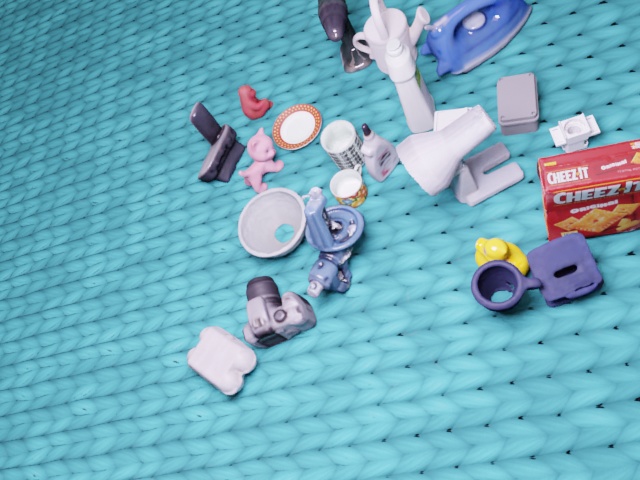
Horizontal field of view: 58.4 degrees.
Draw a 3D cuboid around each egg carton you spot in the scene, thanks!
[{"bbox_3d":[-0.205,0.250,1.199,0.149,0.070,0.107,25,79,30],"label":"egg carton"}]

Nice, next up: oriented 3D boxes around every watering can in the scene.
[{"bbox_3d":[0.158,-0.478,1.294,0.172,0.195,0.100,-29,59,9],"label":"watering can"}]

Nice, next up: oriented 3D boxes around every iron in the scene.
[{"bbox_3d":[0.341,-0.480,1.248,0.258,0.142,0.118,-32,59,7],"label":"iron"}]

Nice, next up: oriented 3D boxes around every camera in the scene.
[{"bbox_3d":[-0.100,0.136,1.186,0.143,0.101,0.136,-25,60,12],"label":"camera"}]

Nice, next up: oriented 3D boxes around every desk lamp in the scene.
[{"bbox_3d":[0.266,-0.156,1.093,0.203,0.214,0.117,-29,59,9],"label":"desk lamp"}]

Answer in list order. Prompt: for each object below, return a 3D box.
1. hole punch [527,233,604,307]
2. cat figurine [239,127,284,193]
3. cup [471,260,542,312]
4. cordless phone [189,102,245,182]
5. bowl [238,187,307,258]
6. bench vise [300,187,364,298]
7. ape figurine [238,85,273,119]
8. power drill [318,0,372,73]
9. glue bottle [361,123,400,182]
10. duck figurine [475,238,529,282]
[{"bbox_3d":[0.429,0.053,1.002,0.108,0.091,0.101,-24,60,12],"label":"hole punch"},{"bbox_3d":[-0.145,-0.192,1.342,0.067,0.118,0.128,30,82,31],"label":"cat figurine"},{"bbox_3d":[0.335,0.091,1.024,0.117,0.095,0.091,-7,65,21],"label":"cup"},{"bbox_3d":[-0.275,-0.232,1.375,0.093,0.185,0.148,11,72,27],"label":"cordless phone"},{"bbox_3d":[-0.093,-0.028,1.272,0.167,0.075,0.167,-9,64,20],"label":"bowl"},{"bbox_3d":[0.021,0.003,1.124,0.121,0.220,0.207,-7,65,21],"label":"bench vise"},{"bbox_3d":[-0.172,-0.354,1.441,0.076,0.092,0.077,-39,58,3],"label":"ape figurine"},{"bbox_3d":[0.053,-0.495,1.338,0.075,0.209,0.229,-18,62,15],"label":"power drill"},{"bbox_3d":[0.116,-0.192,1.197,0.037,0.174,0.078,32,83,31],"label":"glue bottle"},{"bbox_3d":[0.333,0.029,1.057,0.104,0.086,0.077,28,81,31],"label":"duck figurine"}]
